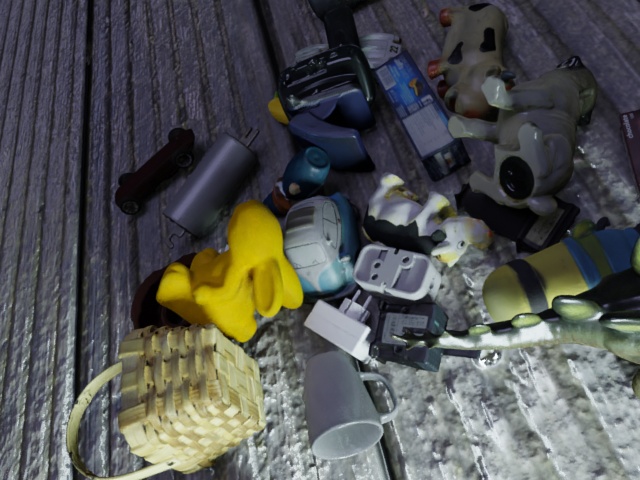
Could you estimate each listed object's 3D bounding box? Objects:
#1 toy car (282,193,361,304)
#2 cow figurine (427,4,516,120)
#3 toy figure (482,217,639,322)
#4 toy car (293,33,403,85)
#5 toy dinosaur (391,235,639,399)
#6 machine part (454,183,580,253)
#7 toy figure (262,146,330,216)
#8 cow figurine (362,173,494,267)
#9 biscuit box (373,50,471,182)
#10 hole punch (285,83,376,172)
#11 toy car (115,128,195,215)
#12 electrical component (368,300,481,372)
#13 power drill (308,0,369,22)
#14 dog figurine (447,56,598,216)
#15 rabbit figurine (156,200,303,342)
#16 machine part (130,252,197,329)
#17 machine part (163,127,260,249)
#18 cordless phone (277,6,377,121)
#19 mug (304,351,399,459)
[{"bbox_3d":[-0.001,-0.002,0.723,0.109,0.102,0.161,-11,61,24],"label":"toy car"},{"bbox_3d":[0.219,-0.242,0.744,0.127,0.085,0.195,-2,62,36],"label":"cow figurine"},{"bbox_3d":[0.259,0.034,0.560,0.180,0.089,0.082,-25,49,19],"label":"toy figure"},{"bbox_3d":[0.040,-0.293,0.889,0.202,0.056,0.073,0,64,30],"label":"toy car"},{"bbox_3d":[0.305,0.060,0.451,0.472,0.198,0.105,-17,54,19],"label":"toy dinosaur"},{"bbox_3d":[0.231,-0.034,0.648,0.139,0.039,0.084,28,88,36],"label":"machine part"},{"bbox_3d":[-0.040,-0.076,0.793,0.058,0.064,0.154,56,139,9],"label":"toy figure"},{"bbox_3d":[0.128,-0.012,0.675,0.168,0.068,0.098,32,88,41],"label":"cow figurine"},{"bbox_3d":[0.141,-0.180,0.764,0.059,0.062,0.203,-29,53,14],"label":"biscuit box"},{"bbox_3d":[0.020,-0.150,0.779,0.116,0.142,0.092,-11,69,17],"label":"hole punch"},{"bbox_3d":[-0.302,-0.126,0.996,0.202,0.053,0.089,-38,41,12],"label":"toy car"},{"bbox_3d":[0.122,0.113,0.622,0.119,0.047,0.075,4,67,34],"label":"electrical component"},{"bbox_3d":[0.067,-0.516,0.992,0.232,0.086,0.207,-34,60,13],"label":"power drill"},{"bbox_3d":[0.272,-0.121,0.621,0.190,0.121,0.172,-16,84,-24],"label":"dog figurine"},{"bbox_3d":[-0.101,0.037,0.673,0.162,0.122,0.173,37,107,21],"label":"rabbit figurine"},{"bbox_3d":[-0.202,0.109,0.806,0.179,0.056,0.179,-13,59,22],"label":"machine part"},{"bbox_3d":[-0.181,-0.090,0.891,0.079,0.079,0.243,31,83,38],"label":"machine part"},{"bbox_3d":[0.001,-0.273,0.830,0.147,0.088,0.184,-16,68,19],"label":"cordless phone"},{"bbox_3d":[0.029,0.180,0.622,0.110,0.080,0.107,-18,47,-4],"label":"mug"}]
